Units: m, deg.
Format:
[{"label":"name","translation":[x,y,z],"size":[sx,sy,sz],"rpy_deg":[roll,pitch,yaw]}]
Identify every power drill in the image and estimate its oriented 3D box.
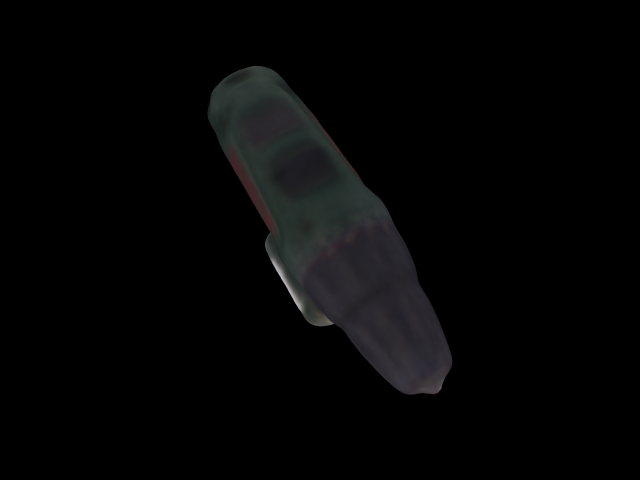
[{"label":"power drill","translation":[0.004,0.001,0.400],"size":[0.075,0.208,0.229],"rpy_deg":[-31,78,-7]}]
